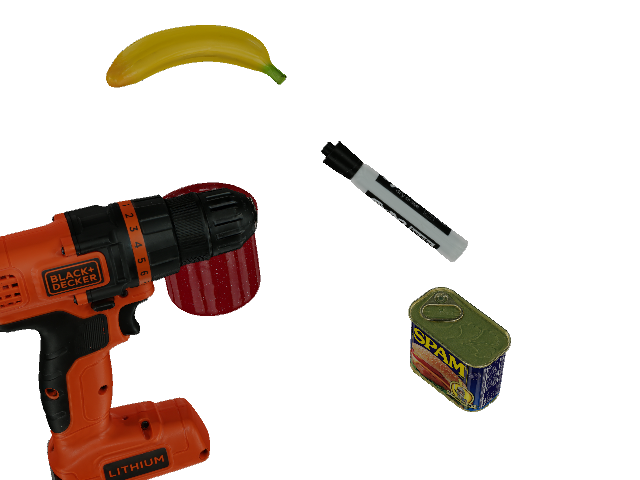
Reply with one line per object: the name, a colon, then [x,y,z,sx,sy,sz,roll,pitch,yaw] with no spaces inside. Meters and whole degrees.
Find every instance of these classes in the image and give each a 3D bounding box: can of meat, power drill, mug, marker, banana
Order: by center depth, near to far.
power drill: [-0.120,0.063,0.678,0.184,0.188,0.057,-13,28,-13]
marker: [0.051,-0.028,0.744,0.121,0.020,0.020,38,-3,-4]
mug: [-0.099,0.003,0.914,0.093,0.081,0.117,-15,38,-12]
can of meat: [0.133,0.109,1.048,0.057,0.084,0.102,-34,54,-26]
banana: [-0.129,-0.188,1.080,0.197,0.070,0.037,-8,-39,-30]
